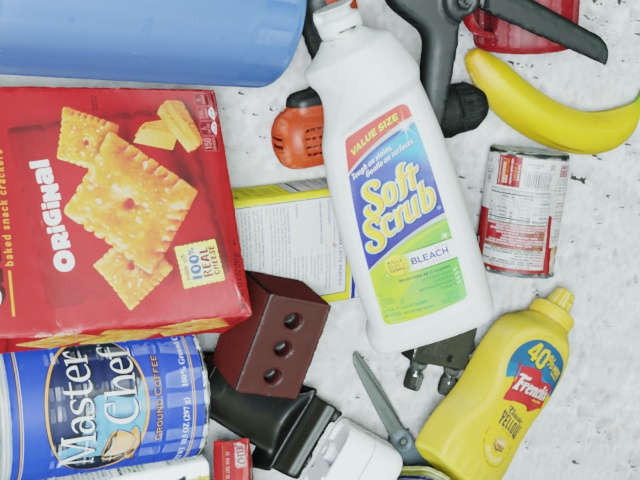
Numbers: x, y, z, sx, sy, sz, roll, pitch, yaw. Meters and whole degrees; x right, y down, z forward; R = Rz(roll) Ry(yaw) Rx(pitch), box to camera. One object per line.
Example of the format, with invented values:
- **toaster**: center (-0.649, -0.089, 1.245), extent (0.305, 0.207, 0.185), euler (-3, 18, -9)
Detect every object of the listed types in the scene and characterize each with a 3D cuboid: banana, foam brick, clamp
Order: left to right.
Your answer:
- **foam brick**: center (-0.036, 0.069, 0.771), extent (0.052, 0.051, 0.078), euler (12, 104, -31)
- **clamp**: center (0.094, -0.163, 0.765), extent (0.164, 0.036, 0.210), euler (-38, 112, 2)
- **banana**: center (0.201, -0.110, 0.902), extent (0.197, 0.037, 0.069), euler (7, 76, -29)

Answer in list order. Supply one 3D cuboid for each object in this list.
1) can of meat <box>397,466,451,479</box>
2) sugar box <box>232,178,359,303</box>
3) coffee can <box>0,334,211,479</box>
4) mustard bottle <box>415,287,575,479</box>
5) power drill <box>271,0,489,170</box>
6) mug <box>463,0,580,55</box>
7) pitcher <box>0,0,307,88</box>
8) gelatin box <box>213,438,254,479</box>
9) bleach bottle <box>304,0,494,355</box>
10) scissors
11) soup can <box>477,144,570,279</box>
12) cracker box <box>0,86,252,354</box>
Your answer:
- **can of meat**: center (0.091, 0.251, 0.883), extent (0.102, 0.058, 0.083), euler (47, 53, -27)
- **sugar box**: center (-0.006, 0.001, 0.822), extent (0.175, 0.048, 0.093), euler (-8, 109, -27)
- **coffee can**: center (-0.159, 0.110, 0.742), extent (0.140, 0.103, 0.103), euler (-4, 104, -25)
- **mustard bottle**: center (0.162, 0.121, 0.916), extent (0.191, 0.058, 0.096), euler (-55, 130, -14)
- **power drill**: center (0.044, -0.154, 0.801), extent (0.184, 0.057, 0.188), euler (-14, 107, -24)
- **mug**: center (0.152, -0.188, 0.824), extent (0.117, 0.093, 0.081), euler (-18, 115, -38)
- **pitcher**: center (-0.131, -0.169, 0.670), extent (0.242, 0.149, 0.145), euler (2, 90, -29)
- **gelatin box**: center (-0.063, 0.207, 0.811), extent (0.030, 0.073, 0.089), euler (-4, 129, -3)
- **bleach bottle**: center (0.044, -0.046, 0.763), extent (0.102, 0.068, 0.251), euler (-18, 111, 10)
- **scissors**: center (0.061, 0.190, 0.915), extent (0.096, 0.016, 0.201), euler (-48, 117, -8)
- **soup can**: center (0.167, -0.024, 0.885), extent (0.068, 0.069, 0.102), euler (1, 101, -26)
- **cracker box**: center (-0.162, -0.015, 0.692), extent (0.213, 0.072, 0.164), euler (-3, 75, -26)
